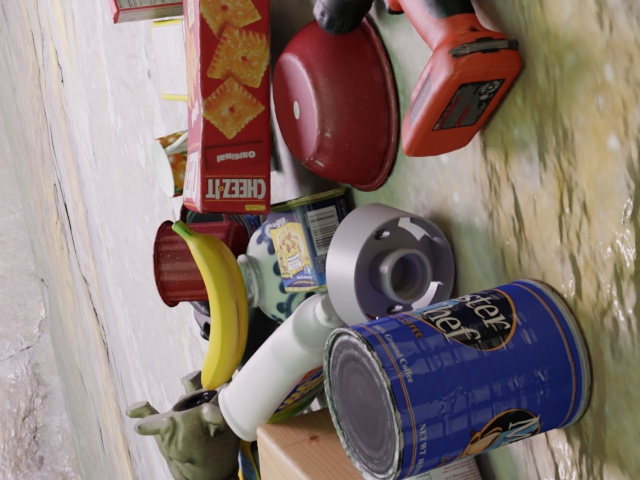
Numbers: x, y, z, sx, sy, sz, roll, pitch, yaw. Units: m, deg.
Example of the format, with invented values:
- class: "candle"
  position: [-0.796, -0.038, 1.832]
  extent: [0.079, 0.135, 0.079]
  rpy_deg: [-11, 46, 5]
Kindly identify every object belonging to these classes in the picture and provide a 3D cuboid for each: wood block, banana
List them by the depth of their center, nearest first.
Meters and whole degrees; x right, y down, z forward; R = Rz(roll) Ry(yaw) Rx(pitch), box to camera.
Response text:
- class: "wood block"
  position: [0.025, 0.241, 0.981]
  extent: [0.206, 0.090, 0.090]
  rpy_deg: [-149, 50, -60]
- class: "banana"
  position: [-0.101, 0.072, 1.068]
  extent: [0.070, 0.037, 0.198]
  rpy_deg: [18, 124, 40]

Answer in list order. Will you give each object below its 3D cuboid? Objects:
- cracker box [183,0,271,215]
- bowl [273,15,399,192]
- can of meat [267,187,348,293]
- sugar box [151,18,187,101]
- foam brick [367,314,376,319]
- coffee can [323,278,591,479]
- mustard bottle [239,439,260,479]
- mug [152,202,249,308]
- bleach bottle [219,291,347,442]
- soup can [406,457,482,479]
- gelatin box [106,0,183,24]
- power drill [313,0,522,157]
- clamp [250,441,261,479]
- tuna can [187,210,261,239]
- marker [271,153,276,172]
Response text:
- class: "cracker box"
  position: [-0.089, -0.132, 0.985]
  extent: [0.164, 0.072, 0.214]
  rpy_deg: [-165, 75, -79]
- class: "bowl"
  position: [0.003, -0.114, 0.886]
  extent: [0.162, 0.055, 0.162]
  rpy_deg: [167, 90, -68]
- class: "can of meat"
  position: [-0.006, 0.001, 0.969]
  extent: [0.102, 0.057, 0.084]
  rpy_deg: [-8, 97, 68]
- class: "sugar box"
  position: [-0.135, -0.201, 1.179]
  extent: [0.176, 0.048, 0.093]
  rpy_deg: [17, 118, 60]
- class: "foam brick"
  position: [0.056, 0.093, 0.879]
  extent: [0.053, 0.051, 0.078]
  rpy_deg: [67, 156, 20]
- class: "coffee can"
  position: [0.087, 0.090, 0.688]
  extent: [0.103, 0.140, 0.103]
  rpy_deg: [167, 90, -68]
- class: "mustard bottle"
  position: [-0.069, 0.265, 1.257]
  extent: [0.096, 0.058, 0.192]
  rpy_deg: [-126, 31, -56]
- class: "mug"
  position: [-0.120, 0.011, 1.117]
  extent: [0.093, 0.081, 0.117]
  rpy_deg: [31, -123, -73]
- class: "bleach bottle"
  position: [-0.024, 0.113, 1.010]
  extent: [0.068, 0.102, 0.251]
  rpy_deg: [56, 153, 14]
- class: "soup can"
  position: [0.092, 0.190, 0.825]
  extent: [0.069, 0.068, 0.102]
  rpy_deg: [134, 120, -64]
- class: "gelatin box"
  position: [-0.206, -0.292, 1.236]
  extent: [0.073, 0.089, 0.030]
  rpy_deg: [69, 156, 18]
- class: "power drill"
  position: [0.056, -0.153, 0.735]
  extent: [0.188, 0.057, 0.185]
  rpy_deg: [67, 156, 22]
- class: "clamp"
  position: [-0.025, 0.334, 1.136]
  extent: [0.210, 0.036, 0.164]
  rpy_deg: [-123, 20, -49]
- class: "tuna can"
  position: [-0.108, -0.013, 1.165]
  extent: [0.033, 0.086, 0.086]
  rpy_deg: [-59, -27, -58]
- class: "marker"
  position: [-0.065, -0.128, 1.085]
  extent: [0.020, 0.020, 0.121]
  rpy_deg: [-177, 76, -67]
